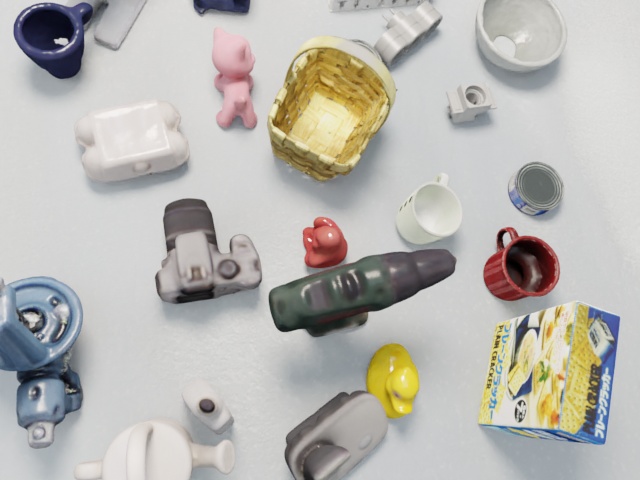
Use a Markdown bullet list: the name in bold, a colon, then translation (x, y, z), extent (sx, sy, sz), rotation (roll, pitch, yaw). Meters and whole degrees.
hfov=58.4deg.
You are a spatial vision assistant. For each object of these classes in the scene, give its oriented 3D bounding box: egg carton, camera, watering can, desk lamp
- **egg carton**: translation (-0.269, -0.142, 0.827), extent (0.150, 0.069, 0.107), rotation (-16, 78, -15)
- **camera**: translation (-0.159, 0.009, 0.789), extent (0.143, 0.100, 0.137), rotation (-9, 76, -13)
- **watering can**: translation (-0.190, 0.258, 0.664), extent (0.173, 0.194, 0.101), rotation (-24, 80, -16)
- **desk lamp**: translation (-0.304, -0.428, 0.824), extent (0.118, 0.213, 0.203), rotation (21, 72, -4)

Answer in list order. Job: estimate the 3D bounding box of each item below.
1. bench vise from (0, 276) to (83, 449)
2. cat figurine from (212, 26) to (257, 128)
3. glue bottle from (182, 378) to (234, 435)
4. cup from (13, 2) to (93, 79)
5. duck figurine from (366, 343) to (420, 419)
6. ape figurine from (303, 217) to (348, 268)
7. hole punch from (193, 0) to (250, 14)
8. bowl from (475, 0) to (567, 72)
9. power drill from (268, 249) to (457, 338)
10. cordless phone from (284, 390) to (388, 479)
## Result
- **bench vise**: translation (-0.326, 0.125, 0.661), extent (0.122, 0.219, 0.207), rotation (-27, 81, -17)
- **cat figurine**: translation (-0.127, -0.249, 0.859), extent (0.067, 0.117, 0.128), rotation (-7, 76, -12)
- **glue bottle**: translation (-0.137, 0.204, 0.701), extent (0.037, 0.173, 0.078), rotation (-42, 85, -18)
- **cup**: translation (-0.374, -0.288, 0.834), extent (0.091, 0.095, 0.118), rotation (42, 71, 3)
- **duck figurine**: translation (0.110, 0.195, 0.797), extent (0.077, 0.086, 0.104), rotation (3, 74, -10)
- **ape figurine**: translation (0.008, 0.003, 0.828), extent (0.076, 0.092, 0.078), rotation (33, 71, 0)
- **hole punch**: translation (-0.159, -0.431, 0.918), extent (0.101, 0.091, 0.108), rotation (1, 74, -11)
- **bowl**: translation (0.339, -0.359, 1.003), extent (0.167, 0.074, 0.167), rotation (3, 74, -10)
- **power drill**: translation (0.042, 0.072, 0.754), extent (0.230, 0.208, 0.075), rotation (-14, 77, -14)
- **cordless phone**: translation (0.032, 0.254, 0.713), extent (0.148, 0.185, 0.094), rotation (-38, 84, -18)
